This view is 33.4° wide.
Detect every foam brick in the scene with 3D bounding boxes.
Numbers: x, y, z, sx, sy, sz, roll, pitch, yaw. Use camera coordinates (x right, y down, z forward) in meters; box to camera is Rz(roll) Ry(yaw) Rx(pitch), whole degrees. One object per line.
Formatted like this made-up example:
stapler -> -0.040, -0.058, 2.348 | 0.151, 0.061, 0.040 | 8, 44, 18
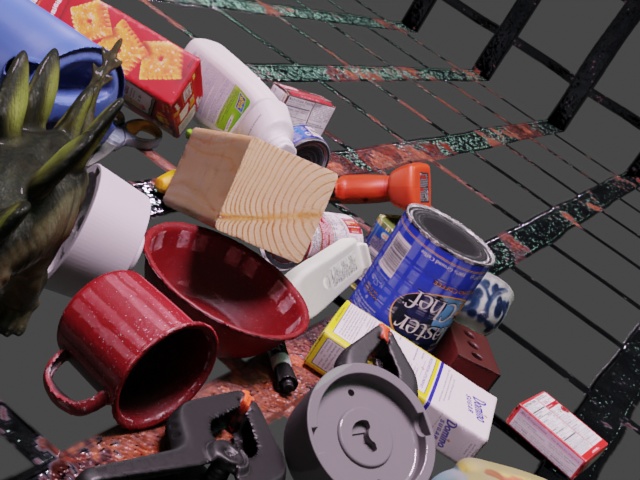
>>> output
foam brick -> 0.143, 0.127, 1.091 | 0.053, 0.051, 0.078 | 26, 21, -15

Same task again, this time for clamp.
clamp -> -0.078, 0.156, 0.725 | 0.164, 0.036, 0.210 | 30, 18, -12
clamp -> 0.054, 0.146, 0.891 | 0.120, 0.039, 0.171 | 35, 41, -14

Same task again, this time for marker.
marker -> -0.039, 0.096, 0.949 | 0.020, 0.020, 0.121 | 22, 22, -24

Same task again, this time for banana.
banana -> -0.135, -0.079, 1.202 | 0.069, 0.037, 0.197 | 11, 20, -1

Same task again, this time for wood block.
wood block -> -0.074, -0.048, 1.030 | 0.090, 0.090, 0.206 | 23, -1, -23

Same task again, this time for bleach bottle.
bleach bottle -> -0.102, -0.154, 1.297 | 0.067, 0.103, 0.251 | 10, 26, -38

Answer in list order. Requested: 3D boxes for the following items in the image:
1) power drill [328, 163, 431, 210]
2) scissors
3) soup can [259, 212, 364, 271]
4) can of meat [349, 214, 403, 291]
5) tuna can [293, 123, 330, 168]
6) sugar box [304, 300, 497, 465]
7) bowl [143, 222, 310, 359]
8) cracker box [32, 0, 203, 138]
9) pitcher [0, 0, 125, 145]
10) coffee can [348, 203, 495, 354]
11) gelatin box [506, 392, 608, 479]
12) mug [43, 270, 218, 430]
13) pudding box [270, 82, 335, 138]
power drill -> 0.024, -0.058, 1.212 | 0.188, 0.057, 0.184 | 1, 5, 19
scissors -> -0.239, -0.118, 1.166 | 0.096, 0.016, 0.201 | 33, 20, 10
soup can -> -0.008, 0.001, 1.143 | 0.102, 0.069, 0.069 | 5, 33, -51
can of meat -> 0.083, 0.020, 1.206 | 0.057, 0.084, 0.101 | 43, 23, 29
tuna can -> -0.030, -0.100, 1.321 | 0.085, 0.086, 0.034 | 8, 33, -48
sugar box -> 0.077, 0.132, 0.995 | 0.176, 0.048, 0.093 | 36, 22, 3
bowl -> -0.091, 0.053, 0.922 | 0.162, 0.055, 0.162 | 27, 21, -11
cracker box -> -0.238, -0.214, 1.220 | 0.213, 0.072, 0.164 | 32, -8, 0
pitcher -> -0.316, -0.184, 1.072 | 0.243, 0.149, 0.144 | 38, 46, 25
coffee can -> 0.095, 0.049, 1.073 | 0.102, 0.140, 0.103 | 27, 21, -11
gelatin box -> 0.243, 0.199, 1.096 | 0.089, 0.030, 0.073 | 40, 23, 22
mug -> -0.142, 0.081, 0.759 | 0.117, 0.093, 0.082 | -35, 56, -28
pudding box -> -0.043, -0.136, 1.346 | 0.089, 0.113, 0.039 | 9, 24, -47
